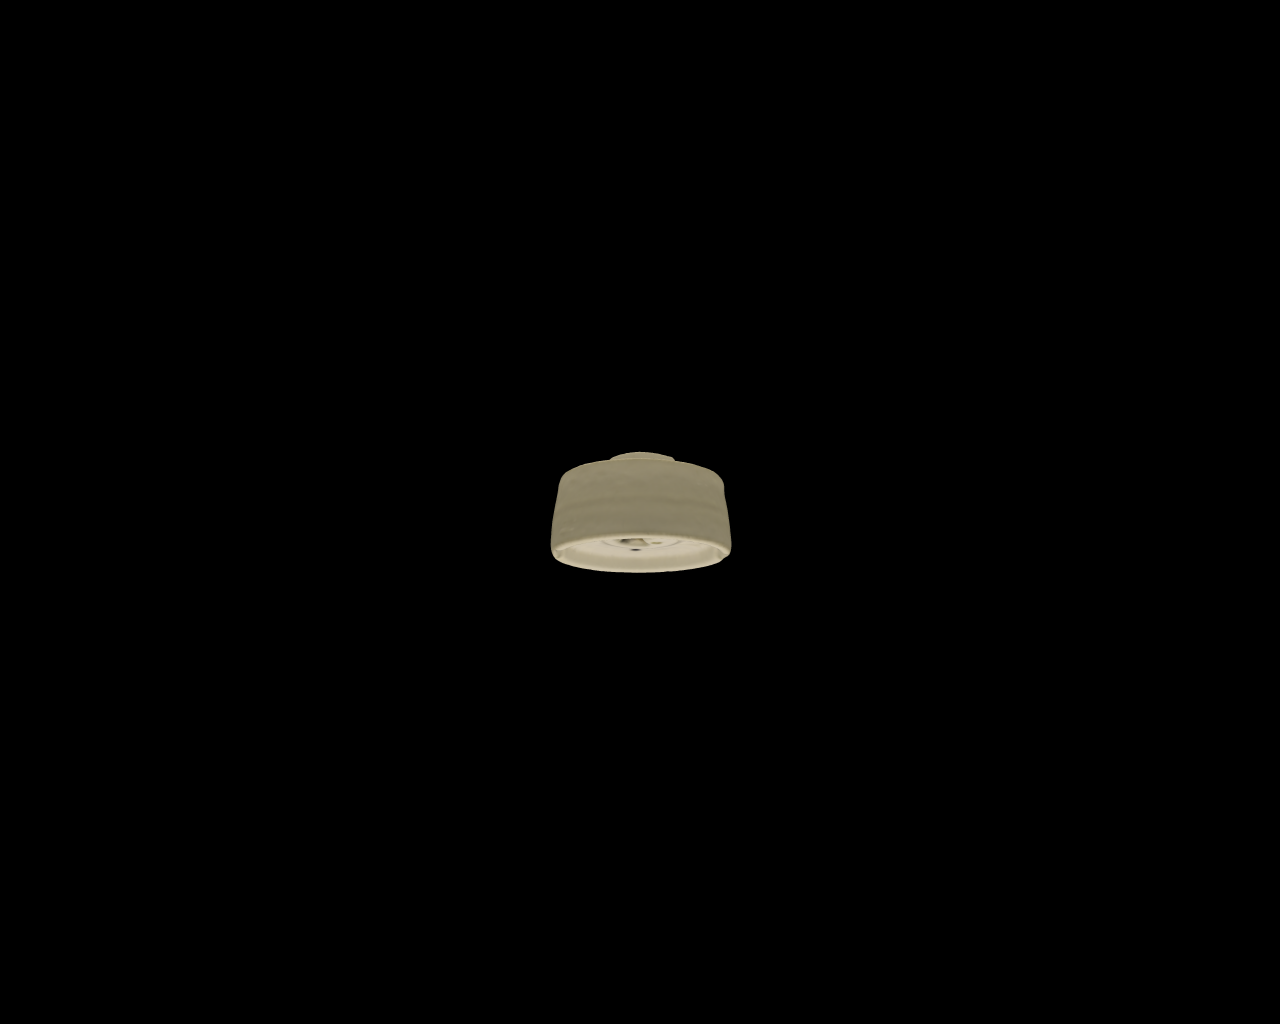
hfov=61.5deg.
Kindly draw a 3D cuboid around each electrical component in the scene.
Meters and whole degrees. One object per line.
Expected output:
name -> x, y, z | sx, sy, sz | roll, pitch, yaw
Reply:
electrical component -> 0.001, -0.003, 0.650 | 0.108, 0.060, 0.108 | 0, -14, 0
